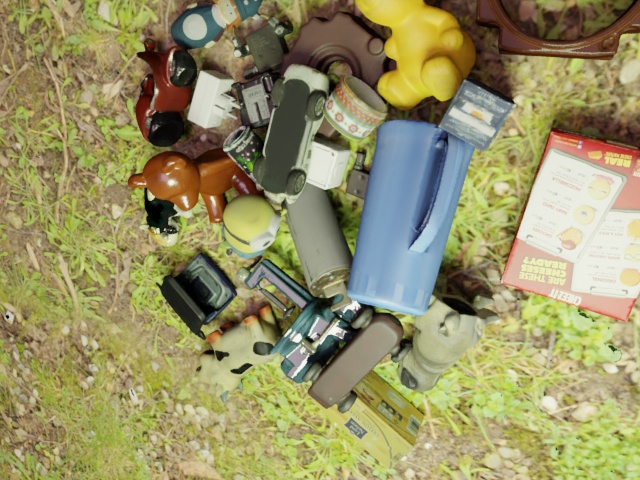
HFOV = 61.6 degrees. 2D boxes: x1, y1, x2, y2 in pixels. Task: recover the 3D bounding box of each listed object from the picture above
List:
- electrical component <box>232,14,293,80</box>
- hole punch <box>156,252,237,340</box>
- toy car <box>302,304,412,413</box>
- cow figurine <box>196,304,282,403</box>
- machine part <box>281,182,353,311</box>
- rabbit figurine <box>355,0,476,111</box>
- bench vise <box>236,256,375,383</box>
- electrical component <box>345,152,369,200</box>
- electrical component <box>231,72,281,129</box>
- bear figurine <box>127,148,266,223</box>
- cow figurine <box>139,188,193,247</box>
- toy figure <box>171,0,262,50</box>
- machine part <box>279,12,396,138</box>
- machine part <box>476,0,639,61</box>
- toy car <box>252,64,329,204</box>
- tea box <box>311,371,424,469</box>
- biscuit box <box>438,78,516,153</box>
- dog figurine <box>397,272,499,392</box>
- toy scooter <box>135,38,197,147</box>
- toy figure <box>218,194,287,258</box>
[{"bbox_3d":[-0.088,-0.296,0.820,0.102,0.045,0.078,-11,100,25],"label":"electrical component"},{"bbox_3d":[-0.225,0.099,0.984,0.142,0.092,0.116,47,147,1],"label":"hole punch"},{"bbox_3d":[0.051,0.178,0.798,0.089,0.053,0.202,37,120,1],"label":"toy car"},{"bbox_3d":[-0.148,0.212,0.980,0.195,0.085,0.127,-29,87,26],"label":"cow figurine"},{"bbox_3d":[-0.002,-0.002,0.808,0.079,0.079,0.243,-43,49,27],"label":"machine part"},{"bbox_3d":[0.122,-0.274,0.672,0.173,0.122,0.162,41,78,-23],"label":"rabbit figurine"},{"bbox_3d":[-0.027,0.107,0.877,0.241,0.129,0.223,39,111,4],"label":"bench vise"},{"bbox_3d":[0.070,-0.085,0.830,0.063,0.021,0.094,22,113,16],"label":"electrical component"},{"bbox_3d":[-0.086,-0.198,0.848,0.075,0.048,0.119,-7,101,25],"label":"electrical component"},{"bbox_3d":[-0.189,-0.083,0.843,0.120,0.196,0.132,-23,97,24],"label":"bear figurine"},{"bbox_3d":[-0.273,-0.057,0.941,0.068,0.098,0.167,17,111,11],"label":"cow figurine"},{"bbox_3d":[-0.159,-0.342,0.832,0.155,0.058,0.064,-15,141,25],"label":"toy figure"},{"bbox_3d":[0.026,-0.238,0.784,0.180,0.056,0.179,7,108,22],"label":"machine part"},{"bbox_3d":[0.294,-0.320,0.631,0.202,0.087,0.200,11,109,18],"label":"machine part"},{"bbox_3d":[-0.042,-0.149,0.778,0.074,0.056,0.201,23,112,16],"label":"toy car"},{"bbox_3d":[0.081,0.279,0.893,0.170,0.098,0.068,40,115,9],"label":"tea box"},{"bbox_3d":[0.196,-0.155,0.654,0.063,0.202,0.059,31,113,10],"label":"biscuit box"},{"bbox_3d":[0.166,0.162,0.786,0.121,0.172,0.190,28,108,24],"label":"dog figurine"},{"bbox_3d":[-0.267,-0.254,0.890,0.135,0.075,0.183,51,130,24],"label":"toy scooter"},{"bbox_3d":[-0.117,-0.017,0.846,0.089,0.180,0.082,20,77,-14],"label":"toy figure"}]
